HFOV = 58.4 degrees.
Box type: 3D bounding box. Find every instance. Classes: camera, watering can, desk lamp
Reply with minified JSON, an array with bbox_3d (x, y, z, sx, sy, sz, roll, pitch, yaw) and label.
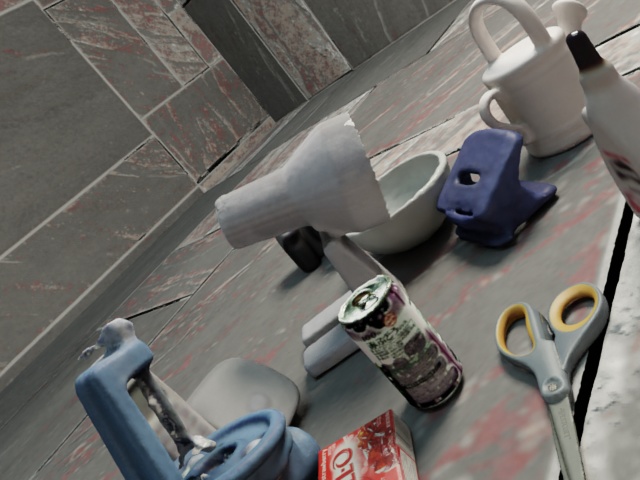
[{"bbox_3d":[0.001,-0.026,0.887,0.143,0.101,0.136,-41,17,-3],"label":"camera"},{"bbox_3d":[0.244,-0.206,0.665,0.100,0.194,0.173,-16,29,53],"label":"watering can"},{"bbox_3d":[0.006,0.002,0.609,0.203,0.214,0.118,-37,17,8],"label":"desk lamp"}]

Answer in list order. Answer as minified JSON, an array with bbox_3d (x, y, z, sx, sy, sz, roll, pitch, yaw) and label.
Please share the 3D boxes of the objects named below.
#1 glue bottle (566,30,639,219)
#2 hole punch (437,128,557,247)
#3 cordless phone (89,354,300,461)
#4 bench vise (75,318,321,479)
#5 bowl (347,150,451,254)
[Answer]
[{"bbox_3d":[0.225,-0.079,0.418,0.037,0.173,0.078,-38,17,5],"label":"glue bottle"},{"bbox_3d":[0.175,-0.056,0.610,0.101,0.091,0.108,-42,17,-7],"label":"hole punch"},{"bbox_3d":[-0.118,0.150,0.545,0.094,0.185,0.148,-25,23,41],"label":"cordless phone"},{"bbox_3d":[-0.092,0.167,0.385,0.121,0.220,0.207,-34,18,19],"label":"bench vise"},{"bbox_3d":[0.107,-0.035,0.729,0.167,0.075,0.167,-36,17,13],"label":"bowl"}]
